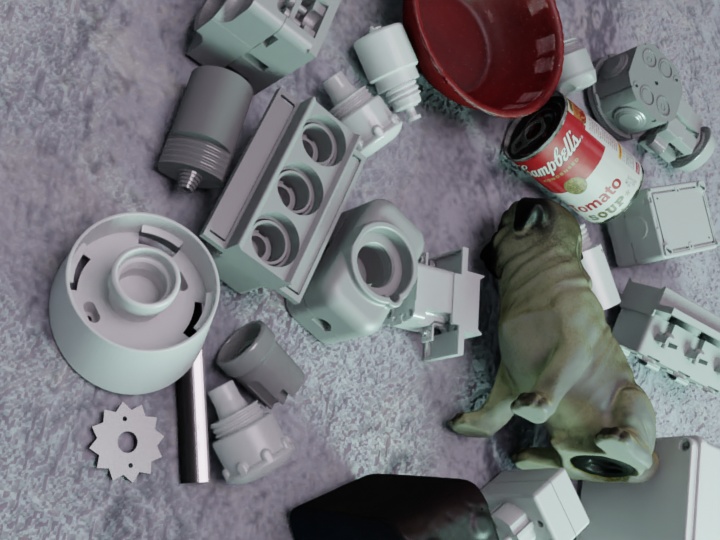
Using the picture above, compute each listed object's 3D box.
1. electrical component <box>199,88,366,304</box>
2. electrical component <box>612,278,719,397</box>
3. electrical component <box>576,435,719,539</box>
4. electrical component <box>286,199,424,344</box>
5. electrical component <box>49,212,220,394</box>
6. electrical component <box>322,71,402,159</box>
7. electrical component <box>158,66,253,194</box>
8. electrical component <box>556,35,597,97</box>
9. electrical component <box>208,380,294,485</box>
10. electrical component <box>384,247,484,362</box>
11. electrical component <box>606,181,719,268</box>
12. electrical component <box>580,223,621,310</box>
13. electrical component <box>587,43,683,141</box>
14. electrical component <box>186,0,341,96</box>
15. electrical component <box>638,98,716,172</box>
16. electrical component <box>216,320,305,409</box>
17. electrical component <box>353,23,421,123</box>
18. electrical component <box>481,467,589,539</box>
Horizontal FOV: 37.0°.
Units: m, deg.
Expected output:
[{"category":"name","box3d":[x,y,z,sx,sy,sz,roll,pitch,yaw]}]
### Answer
[{"category":"electrical component","box3d":[-0.055,-0.047,0.710,0.079,0.063,0.121,37,60,-25]},{"category":"electrical component","box3d":[0.276,0.061,0.931,0.121,0.079,0.063,25,87,-30]},{"category":"electrical component","box3d":[0.229,0.189,0.838,0.056,0.109,0.108,25,66,-33]},{"category":"electrical component","box3d":[0.000,0.000,0.743,0.054,0.059,0.095,43,57,-21]},{"category":"electrical component","box3d":[-0.134,0.018,0.644,0.099,0.064,0.099,10,62,-19]},{"category":"electrical component","box3d":[-0.003,-0.113,0.778,0.048,0.048,0.062,-39,97,-36]},{"category":"electrical component","box3d":[-0.101,-0.087,0.698,0.043,0.043,0.081,28,64,-29]},{"category":"electrical component","box3d":[0.175,-0.182,0.927,0.043,0.043,0.062,-24,92,-38]},{"category":"electrical component","box3d":[-0.074,0.100,0.675,0.048,0.048,0.062,-27,88,-38]},{"category":"electrical component","box3d":[0.053,0.023,0.789,0.064,0.042,0.081,14,71,-30]},{"category":"electrical component","box3d":[0.267,-0.040,0.951,0.096,0.061,0.061,-10,85,-38]},{"category":"electrical component","box3d":[0.182,-0.005,0.890,0.043,0.043,0.081,-21,92,-38]},{"category":"electrical component","box3d":[0.248,-0.161,0.971,0.080,0.051,0.080,10,74,-35]},{"category":"electrical component","box3d":[-0.053,-0.204,0.732,0.062,0.089,0.150,34,61,-26]},{"category":"electrical component","box3d":[0.298,-0.124,1.004,0.055,0.048,0.066,36,60,-16]},{"category":"electrical component","box3d":[-0.063,0.062,0.694,0.046,0.040,0.040,50,55,-23]},{"category":"electrical component","box3d":[0.025,-0.149,0.809,0.040,0.040,0.078,-28,96,-38]},{"category":"electrical component","box3d":[0.113,0.184,0.779,0.077,0.066,0.047,-31,98,-37]}]
